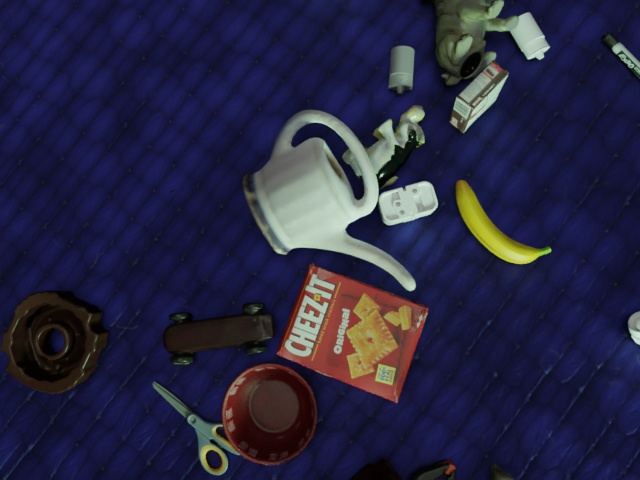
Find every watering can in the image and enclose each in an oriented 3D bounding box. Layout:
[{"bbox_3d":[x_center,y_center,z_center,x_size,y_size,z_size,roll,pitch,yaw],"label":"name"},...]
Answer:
[{"bbox_3d":[0.003,-0.043,0.860,0.223,0.104,0.350,-27,81,18],"label":"watering can"}]

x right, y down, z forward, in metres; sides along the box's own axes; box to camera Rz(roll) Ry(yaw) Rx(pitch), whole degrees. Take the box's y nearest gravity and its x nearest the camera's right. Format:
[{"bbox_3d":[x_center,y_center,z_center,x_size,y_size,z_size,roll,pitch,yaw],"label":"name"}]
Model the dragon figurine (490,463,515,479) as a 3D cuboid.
[{"bbox_3d":[0.217,0.501,0.703,0.122,0.418,0.237,13,124,20],"label":"dragon figurine"}]
